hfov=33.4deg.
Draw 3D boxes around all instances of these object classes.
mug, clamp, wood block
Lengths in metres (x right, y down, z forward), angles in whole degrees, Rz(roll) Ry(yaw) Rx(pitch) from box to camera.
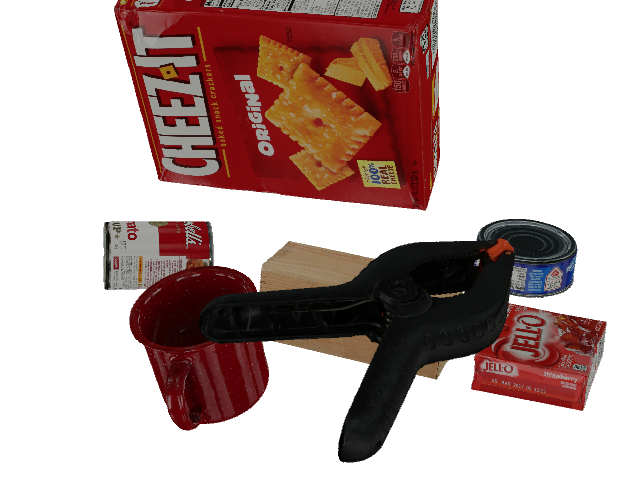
[{"bbox_3d":[-0.085,0.086,0.768,0.093,0.081,0.117,-3,37,12],"label":"mug"},{"bbox_3d":[0.040,0.045,0.526,0.171,0.039,0.120,-19,46,-24],"label":"clamp"},{"bbox_3d":[0.043,0.074,1.173,0.206,0.091,0.090,12,22,16],"label":"wood block"}]

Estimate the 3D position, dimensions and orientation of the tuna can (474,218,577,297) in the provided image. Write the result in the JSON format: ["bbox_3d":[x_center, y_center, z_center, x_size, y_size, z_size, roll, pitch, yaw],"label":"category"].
[{"bbox_3d":[0.174,0.013,0.908,0.086,0.034,0.086,2,26,-1],"label":"tuna can"}]

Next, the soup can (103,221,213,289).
[{"bbox_3d":[-0.159,0.015,1.040,0.102,0.068,0.068,0,0,-13],"label":"soup can"}]

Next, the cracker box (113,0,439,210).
[{"bbox_3d":[-0.024,-0.109,0.765,0.214,0.072,0.164,6,-43,13],"label":"cracker box"}]

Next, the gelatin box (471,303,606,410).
[{"bbox_3d":[0.147,0.075,0.713,0.073,0.030,0.089,10,23,20],"label":"gelatin box"}]
